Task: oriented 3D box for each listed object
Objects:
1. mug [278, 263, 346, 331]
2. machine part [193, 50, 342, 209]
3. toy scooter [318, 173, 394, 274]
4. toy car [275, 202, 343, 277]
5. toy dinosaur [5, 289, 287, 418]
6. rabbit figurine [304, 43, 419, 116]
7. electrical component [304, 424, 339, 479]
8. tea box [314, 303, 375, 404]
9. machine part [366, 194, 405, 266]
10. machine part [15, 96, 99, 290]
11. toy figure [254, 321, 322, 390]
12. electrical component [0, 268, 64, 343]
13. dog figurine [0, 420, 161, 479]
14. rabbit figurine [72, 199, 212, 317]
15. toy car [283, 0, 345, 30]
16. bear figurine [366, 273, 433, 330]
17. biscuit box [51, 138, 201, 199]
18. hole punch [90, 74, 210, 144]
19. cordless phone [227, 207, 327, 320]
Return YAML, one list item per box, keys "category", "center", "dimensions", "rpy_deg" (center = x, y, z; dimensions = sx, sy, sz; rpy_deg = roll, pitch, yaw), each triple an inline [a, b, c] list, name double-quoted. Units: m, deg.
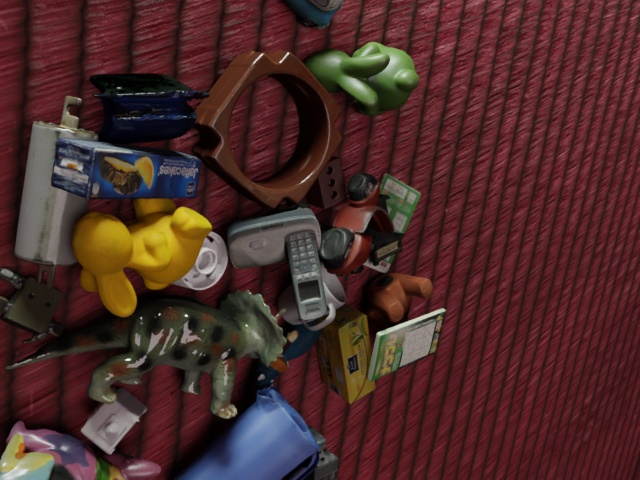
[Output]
- category: "mug"
  center: [-0.016, 0.110, 0.930]
  dimensions: [0.107, 0.110, 0.080]
  rpy_deg: [-32, 142, 19]
- category: "machine part"
  center: [-0.079, -0.166, 0.819]
  dimensions: [0.201, 0.087, 0.201]
  rpy_deg: [40, 80, -39]
- category: "toy scooter"
  center: [0.074, -0.013, 0.929]
  dimensions: [0.135, 0.075, 0.184]
  rpy_deg: [35, 75, -48]
- category: "toy car"
  center: [-0.002, -0.003, 0.948]
  dimensions: [0.202, 0.053, 0.089]
  rpy_deg: [30, 89, -40]
- category: "toy dinosaur"
  center: [-0.209, 0.144, 0.792]
  dimensions: [0.404, 0.131, 0.192]
  rpy_deg: [19, 89, -38]
- category: "rabbit figurine"
  center: [0.060, -0.256, 0.869]
  dimensions: [0.170, 0.159, 0.121]
  rpy_deg: [1, 114, -21]
- category: "electrical component"
  center: [-0.020, 0.427, 1.026]
  dimensions: [0.058, 0.115, 0.134]
  rpy_deg: [-11, 112, -36]
- category: "tea box"
  center: [0.044, 0.208, 1.017]
  dimensions: [0.068, 0.098, 0.169]
  rpy_deg: [-22, 118, -30]
- category: "machine part"
  center: [0.117, -0.023, 1.020]
  dimensions: [0.084, 0.039, 0.138]
  rpy_deg: [-26, 118, -16]
- category: "machine part"
  center: [-0.330, -0.057, 0.672]
  dimensions: [0.079, 0.079, 0.243]
  rpy_deg: [5, 101, -37]
- category: "toy figure"
  center: [-0.064, 0.203, 0.962]
  dimensions: [0.154, 0.058, 0.064]
  rpy_deg: [-43, 120, -13]
- category: "electrical component"
  center: [-0.385, 0.091, 0.701]
  dimensions: [0.102, 0.045, 0.078]
  rpy_deg: [33, 56, -41]
- category: "dog figurine"
  center: [-0.333, 0.334, 0.734]
  dimensions: [0.219, 0.192, 0.108]
  rpy_deg: [24, 83, -23]
- category: "rabbit figurine"
  center: [-0.255, 0.010, 0.704]
  dimensions: [0.162, 0.122, 0.173]
  rpy_deg: [-59, 158, 9]
- category: "toy car"
  center: [-0.012, -0.390, 0.788]
  dimensions: [0.161, 0.103, 0.109]
  rpy_deg: [42, 79, -35]
- category: "bear figurine"
  center: [0.163, 0.168, 1.075]
  dimensions: [0.120, 0.132, 0.195]
  rpy_deg: [-28, 113, -24]
- category: "biscuit box"
  center: [-0.236, -0.087, 0.686]
  dimensions: [0.202, 0.063, 0.059]
  rpy_deg: [-12, 116, -65]
- category: "hole punch"
  center: [-0.228, -0.162, 0.696]
  dimensions: [0.142, 0.116, 0.092]
  rpy_deg: [-9, 117, -34]
- category: "cordless phone"
  center: [-0.064, 0.046, 0.853]
  dimensions: [0.147, 0.089, 0.184]
  rpy_deg: [-12, 101, -9]
